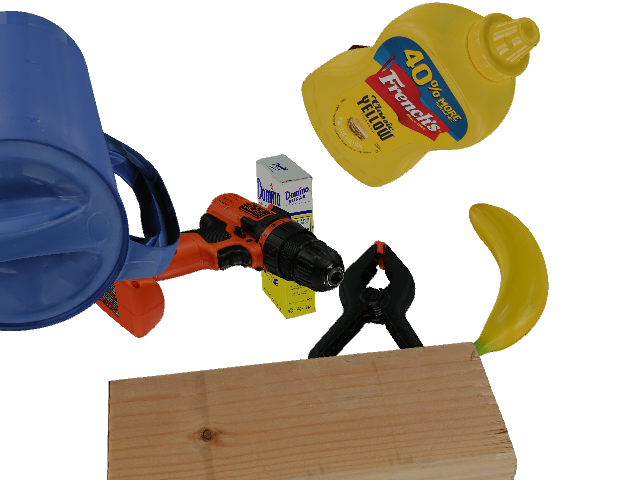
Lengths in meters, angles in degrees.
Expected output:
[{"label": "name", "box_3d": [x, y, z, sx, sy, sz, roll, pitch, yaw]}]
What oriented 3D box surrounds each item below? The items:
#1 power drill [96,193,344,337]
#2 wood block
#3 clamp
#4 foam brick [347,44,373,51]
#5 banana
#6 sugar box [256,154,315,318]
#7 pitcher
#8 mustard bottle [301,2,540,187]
[{"label": "power drill", "box_3d": [-0.095, 0.023, 0.932, 0.187, 0.057, 0.185, -19, 28, -32]}, {"label": "wood block", "box_3d": [-0.008, 0.126, 0.588, 0.206, 0.090, 0.091, -5, 39, -6]}, {"label": "clamp", "box_3d": [0.065, 0.073, 1.089, 0.120, 0.171, 0.039, 11, -39, 11]}, {"label": "foam brick", "box_3d": [0.061, -0.142, 0.949, 0.078, 0.051, 0.053, 9, 18, 9]}, {"label": "banana", "box_3d": [0.151, 0.025, 0.871, 0.070, 0.037, 0.197, 2, 36, 11]}, {"label": "sugar box", "box_3d": [-0.042, -0.005, 1.280, 0.048, 0.176, 0.093, -13, 25, -19]}, {"label": "pitcher", "box_3d": [-0.194, -0.058, 0.716, 0.145, 0.149, 0.243, -25, 36, 2]}, {"label": "mustard bottle", "box_3d": [0.070, -0.102, 0.700, 0.058, 0.096, 0.192, -40, 10, -35]}]
